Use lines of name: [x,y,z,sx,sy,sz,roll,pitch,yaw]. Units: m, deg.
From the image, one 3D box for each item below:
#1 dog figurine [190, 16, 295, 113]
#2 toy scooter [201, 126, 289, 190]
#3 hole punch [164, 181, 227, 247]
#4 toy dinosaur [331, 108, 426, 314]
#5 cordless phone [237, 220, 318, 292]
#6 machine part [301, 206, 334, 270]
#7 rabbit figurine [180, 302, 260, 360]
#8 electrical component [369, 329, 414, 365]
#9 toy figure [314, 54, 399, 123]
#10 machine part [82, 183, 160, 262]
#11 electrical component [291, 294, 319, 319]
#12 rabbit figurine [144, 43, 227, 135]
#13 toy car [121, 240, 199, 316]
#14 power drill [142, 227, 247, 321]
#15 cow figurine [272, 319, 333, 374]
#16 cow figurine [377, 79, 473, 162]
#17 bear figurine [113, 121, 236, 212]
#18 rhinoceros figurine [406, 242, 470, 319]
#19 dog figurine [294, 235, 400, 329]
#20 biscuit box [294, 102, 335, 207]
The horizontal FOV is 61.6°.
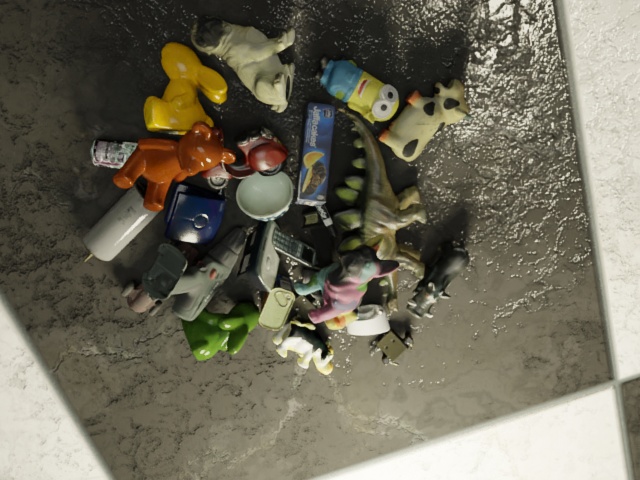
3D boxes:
dog figurine: [-0.152,-0.339,1.042,0.191,0.121,0.172,6,106,7]
toy scooter: [-0.159,-0.180,1.078,0.184,0.075,0.135,-18,133,-4]
hole punch: [-0.264,-0.051,1.131,0.116,0.092,0.142,17,104,-15]
toy dinosaur: [0.125,-0.052,1.157,0.199,0.105,0.470,-7,109,-1]
cordless phone: [-0.074,0.054,1.164,0.184,0.146,0.089,26,144,-23]
machine part: [-0.002,-0.004,1.165,0.039,0.084,0.138,-14,89,-37]
rabbit figurine: [-0.214,0.186,1.200,0.170,0.159,0.121,-25,101,-12]
electrical component: [0.180,0.261,1.309,0.078,0.045,0.102,40,100,12]
toy figure: [0.076,-0.304,1.076,0.180,0.089,0.082,27,118,-5]
machine part: [-0.412,-0.038,1.125,0.243,0.079,0.079,-41,108,10]
electrical component: [-0.041,0.151,1.257,0.094,0.021,0.063,-42,108,11]
rabbit figurine: [-0.261,-0.291,1.034,0.162,0.122,0.173,-1,91,-8]
toy car: [-0.351,0.085,1.190,0.202,0.053,0.089,-43,105,11]
power drill: [-0.258,0.057,1.107,0.086,0.207,0.232,33,94,15]
cow figurine: [-0.021,0.248,1.267,0.167,0.068,0.098,33,104,-25]
cow figurine: [0.224,-0.248,1.107,0.127,0.085,0.195,38,100,-11]
bear figurine: [-0.269,-0.139,1.013,0.196,0.132,0.120,-2,147,31]
rhinoceros figurine: [0.269,0.095,1.220,0.073,0.112,0.190,38,94,-18]
dog figurine: [0.071,0.087,1.118,0.219,0.108,0.191,-36,146,19]
biscuit box: [-0.011,-0.172,1.087,0.059,0.063,0.202,6,86,-8]
